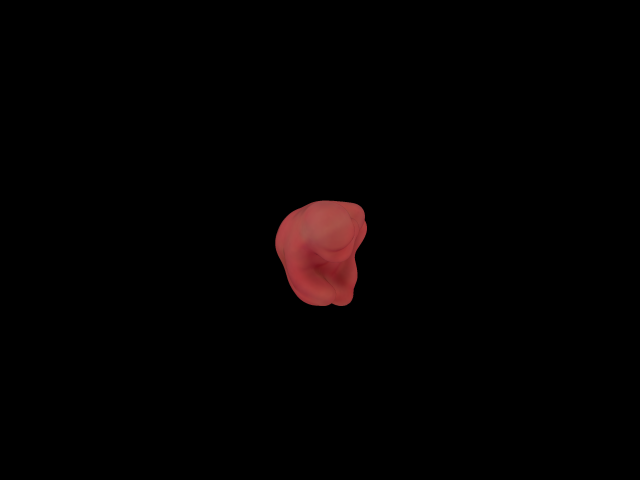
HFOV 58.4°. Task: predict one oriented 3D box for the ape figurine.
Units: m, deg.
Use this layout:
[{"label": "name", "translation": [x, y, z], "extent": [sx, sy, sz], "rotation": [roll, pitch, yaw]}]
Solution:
[{"label": "ape figurine", "translation": [0.004, 0.001, 0.400], "extent": [0.076, 0.092, 0.078], "rotation": [43, 78, 11]}]
